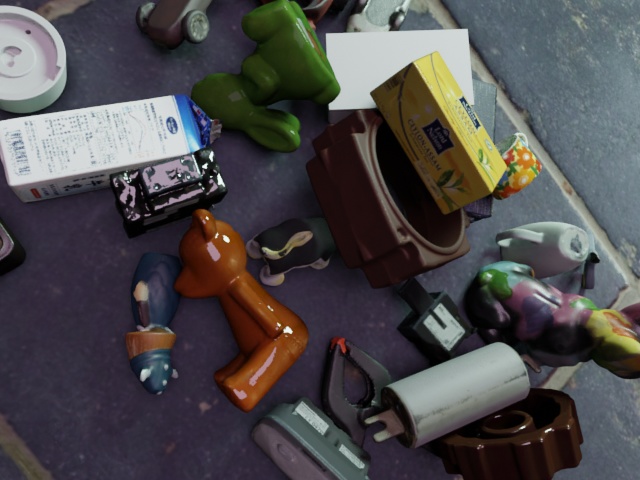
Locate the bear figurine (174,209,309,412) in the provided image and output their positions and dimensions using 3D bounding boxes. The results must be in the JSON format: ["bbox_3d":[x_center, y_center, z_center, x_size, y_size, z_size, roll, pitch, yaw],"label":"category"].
[{"bbox_3d":[-0.107,0.072,0.597,0.132,0.120,0.195,-44,98,-17],"label":"bear figurine"}]

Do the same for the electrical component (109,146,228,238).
[{"bbox_3d":[-0.167,-0.053,0.596,0.115,0.134,0.058,-23,89,-22],"label":"electrical component"}]

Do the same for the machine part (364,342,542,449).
[{"bbox_3d":[0.164,0.185,0.653,0.243,0.079,0.079,-17,86,-20],"label":"machine part"}]

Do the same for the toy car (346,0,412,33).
[{"bbox_3d":[0.103,-0.362,0.780,0.073,0.056,0.201,28,72,-6],"label":"toy car"}]

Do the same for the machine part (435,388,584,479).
[{"bbox_3d":[0.228,0.236,0.653,0.179,0.179,0.056,-14,90,-20],"label":"machine part"}]

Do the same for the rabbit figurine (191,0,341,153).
[{"bbox_3d":[-0.071,-0.189,0.665,0.170,0.121,0.159,-27,114,17],"label":"rabbit figurine"}]

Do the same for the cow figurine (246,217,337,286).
[{"bbox_3d":[-0.001,-0.004,0.661,0.167,0.098,0.068,-19,81,-20],"label":"cow figurine"}]

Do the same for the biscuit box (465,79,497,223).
[{"bbox_3d":[0.210,-0.128,0.771,0.063,0.059,0.202,10,78,-15],"label":"biscuit box"}]

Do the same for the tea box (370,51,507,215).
[{"bbox_3d":[0.143,-0.127,0.634,0.169,0.068,0.098,55,38,-7],"label":"tea box"}]

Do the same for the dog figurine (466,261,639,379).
[{"bbox_3d":[0.313,0.098,0.682,0.191,0.219,0.108,47,67,-6],"label":"dog figurine"}]

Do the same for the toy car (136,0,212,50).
[{"bbox_3d":[-0.152,-0.323,0.681,0.089,0.053,0.202,16,70,26],"label":"toy car"}]

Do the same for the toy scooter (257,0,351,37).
[{"bbox_3d":[-0.031,-0.337,0.723,0.135,0.075,0.184,35,77,-8],"label":"toy scooter"}]

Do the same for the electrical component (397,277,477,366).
[{"bbox_3d":[0.143,0.104,0.714,0.119,0.048,0.075,44,71,-6],"label":"electrical component"}]

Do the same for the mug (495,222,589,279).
[{"bbox_3d":[0.312,0.006,0.756,0.109,0.107,0.081,26,72,-14],"label":"mug"}]

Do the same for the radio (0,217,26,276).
[{"bbox_3d":[-0.425,-0.041,0.540,0.131,0.073,0.229,-37,91,-21],"label":"radio"}]

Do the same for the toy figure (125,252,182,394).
[{"bbox_3d":[-0.185,0.093,0.603,0.064,0.058,0.154,13,72,-38],"label":"toy figure"}]

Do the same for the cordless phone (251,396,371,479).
[{"bbox_3d":[-0.042,0.287,0.611,0.147,0.088,0.184,40,99,10],"label":"cordless phone"}]

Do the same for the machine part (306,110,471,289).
[{"bbox_3d":[0.092,-0.054,0.655,0.201,0.087,0.201,-11,78,-52],"label":"machine part"}]
